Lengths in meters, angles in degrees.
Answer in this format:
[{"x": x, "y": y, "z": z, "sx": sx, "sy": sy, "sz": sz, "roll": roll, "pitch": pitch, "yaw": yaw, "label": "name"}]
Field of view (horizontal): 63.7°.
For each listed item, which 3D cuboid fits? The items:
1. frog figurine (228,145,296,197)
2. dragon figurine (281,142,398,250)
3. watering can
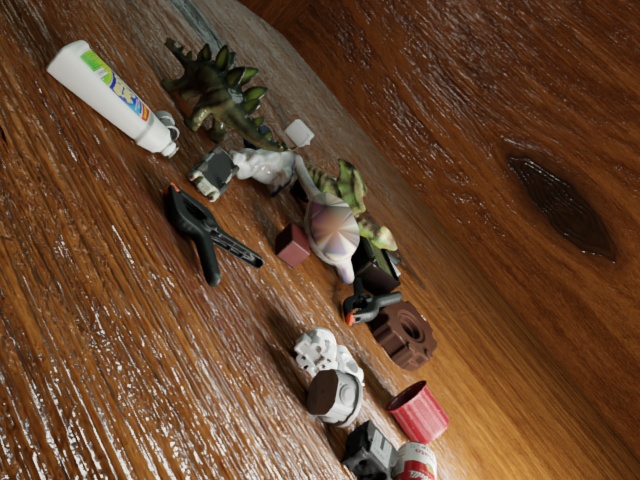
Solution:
[{"x": -0.143, "y": -0.184, "z": 1.221, "sx": 0.158, "sy": 0.123, "sz": 0.137, "roll": 29, "pitch": -9, "yaw": -23, "label": "frog figurine"}, {"x": 0.045, "y": -0.127, "z": 1.288, "sx": 0.124, "sy": 0.239, "sz": 0.411, "roll": -34, "pitch": 85, "yaw": -30, "label": "dragon figurine"}, {"x": 0.004, "y": -0.060, "z": 1.188, "sx": 0.223, "sy": 0.104, "sz": 0.349, "roll": 119, "pitch": -51, "yaw": -81, "label": "watering can"}]
